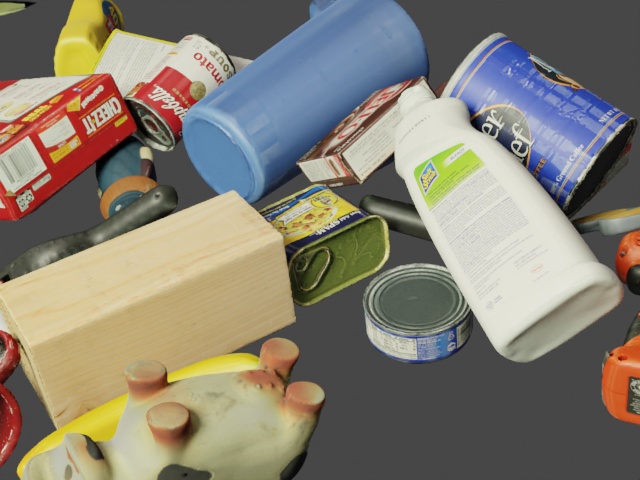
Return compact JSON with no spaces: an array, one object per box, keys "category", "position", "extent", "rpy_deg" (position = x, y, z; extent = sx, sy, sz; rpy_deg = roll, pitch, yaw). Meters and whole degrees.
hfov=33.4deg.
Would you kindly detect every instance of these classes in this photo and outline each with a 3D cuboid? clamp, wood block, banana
[{"category":"clamp","position":[0.158,-0.007,0.910],"extent":[0.164,0.036,0.210],"rpy_deg":[-23,41,-31]},{"category":"wood block","position":[-0.133,0.051,0.835],"extent":[0.205,0.091,0.090],"rpy_deg":[-24,39,-21]},{"category":"clamp","position":[-0.189,0.015,0.900],"extent":[0.171,0.120,0.039],"rpy_deg":[-24,65,-4]},{"category":"banana","position":[-0.121,0.121,0.765],"extent":[0.197,0.070,0.037],"rpy_deg":[-24,83,-13]}]

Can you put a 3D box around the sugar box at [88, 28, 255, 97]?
[{"category":"sugar box","position":[-0.152,-0.159,1.121],"extent":[0.176,0.048,0.093],"rpy_deg":[17,64,11]}]

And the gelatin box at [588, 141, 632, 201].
[{"category":"gelatin box","position":[0.233,-0.080,0.997],"extent":[0.089,0.030,0.073],"rpy_deg":[27,48,30]}]

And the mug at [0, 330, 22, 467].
[{"category":"mug","position":[-0.264,0.111,0.769],"extent":[0.117,0.093,0.082],"rpy_deg":[-48,40,-5]}]

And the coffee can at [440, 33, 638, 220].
[{"category":"coffee can","position":[0.183,-0.098,0.916],"extent":[0.140,0.103,0.102],"rpy_deg":[38,52,19]}]

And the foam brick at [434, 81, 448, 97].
[{"category":"foam brick","position":[0.117,-0.101,1.009],"extent":[0.053,0.051,0.078],"rpy_deg":[31,64,21]}]

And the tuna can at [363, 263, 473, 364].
[{"category":"tuna can","position":[0.077,0.057,0.838],"extent":[0.086,0.034,0.086],"rpy_deg":[-5,36,3]}]

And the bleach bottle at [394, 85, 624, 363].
[{"category":"bleach bottle","position":[0.128,-0.033,0.828],"extent":[0.103,0.068,0.251],"rpy_deg":[-38,52,18]}]

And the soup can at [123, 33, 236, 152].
[{"category":"soup can","position":[-0.138,-0.145,1.043],"extent":[0.069,0.068,0.102],"rpy_deg":[21,60,33]}]

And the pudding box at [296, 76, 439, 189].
[{"category":"pudding box","position":[0.044,-0.094,0.949],"extent":[0.113,0.039,0.090],"rpy_deg":[-46,16,-19]}]

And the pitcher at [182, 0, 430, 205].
[{"category":"pitcher","position":[-0.007,-0.131,1.044],"extent":[0.149,0.145,0.242],"rpy_deg":[13,42,46]}]

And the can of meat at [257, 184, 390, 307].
[{"category":"can of meat","position":[-0.006,0.001,0.910],"extent":[0.102,0.057,0.084],"rpy_deg":[-26,38,-25]}]

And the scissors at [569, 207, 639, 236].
[{"category":"scissors","position":[0.293,-0.027,0.924],"extent":[0.201,0.016,0.096],"rpy_deg":[-14,4,-41]}]

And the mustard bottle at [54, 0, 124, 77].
[{"category":"mustard bottle","position":[-0.263,-0.232,1.238],"extent":[0.058,0.096,0.191],"rpy_deg":[-6,36,2]}]

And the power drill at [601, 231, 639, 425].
[{"category":"power drill","position":[0.293,0.065,0.774],"extent":[0.185,0.057,0.187],"rpy_deg":[8,36,26]}]

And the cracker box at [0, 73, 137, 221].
[{"category":"cracker box","position":[-0.306,-0.089,1.026],"extent":[0.214,0.072,0.164],"rpy_deg":[3,37,42]}]
